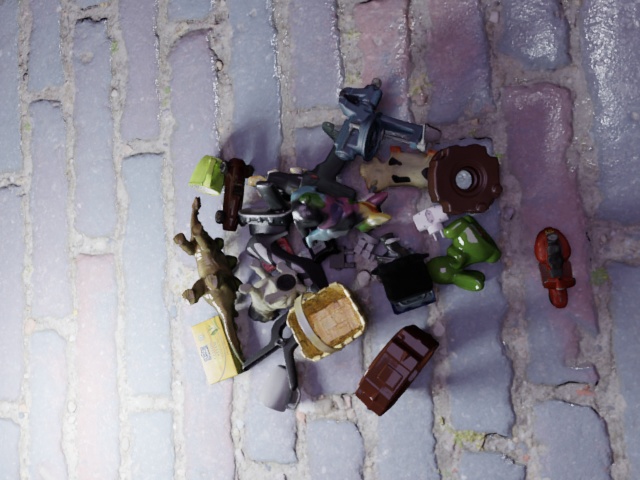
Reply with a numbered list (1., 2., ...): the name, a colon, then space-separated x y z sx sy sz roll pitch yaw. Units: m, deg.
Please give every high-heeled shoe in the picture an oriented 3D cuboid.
1. high-heeled shoe: -0.086 0.081 1.400 0.145 0.086 0.248 -27 100 27

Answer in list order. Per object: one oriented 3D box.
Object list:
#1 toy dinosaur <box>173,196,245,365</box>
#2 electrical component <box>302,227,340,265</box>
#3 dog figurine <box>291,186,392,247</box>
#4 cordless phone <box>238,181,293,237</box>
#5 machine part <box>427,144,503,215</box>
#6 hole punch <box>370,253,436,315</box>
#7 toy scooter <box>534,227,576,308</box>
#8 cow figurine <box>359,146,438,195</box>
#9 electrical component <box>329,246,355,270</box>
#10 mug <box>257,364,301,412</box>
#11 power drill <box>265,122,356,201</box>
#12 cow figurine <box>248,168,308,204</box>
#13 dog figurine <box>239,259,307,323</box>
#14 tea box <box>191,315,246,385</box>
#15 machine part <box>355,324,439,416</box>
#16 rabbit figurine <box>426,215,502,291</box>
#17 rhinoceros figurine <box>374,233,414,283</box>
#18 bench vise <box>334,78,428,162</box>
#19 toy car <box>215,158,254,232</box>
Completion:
1. toy dinosaur: -0.271 0.113 1.414 0.105 0.198 0.471 -15 82 17
2. electrical component: -0.003 -0.004 1.393 0.075 0.047 0.119 -30 65 19
3. dog figurine: 0.057 -0.071 1.291 0.219 0.191 0.108 -13 56 12
4. cordless phone: -0.153 -0.091 1.391 0.147 0.184 0.089 4 60 20
5. machine part: 0.338 -0.141 1.257 0.179 0.056 0.179 0 92 -5
6. hole punch: 0.203 0.103 1.248 0.142 0.092 0.116 -21 51 9
7. toy scooter: 0.516 0.059 1.175 0.075 0.135 0.183 -9 82 20
8. cow figurine: 0.194 -0.165 1.333 0.195 0.085 0.127 8 83 19
9. electrical component: 0.046 0.048 1.400 0.094 0.021 0.063 -1 87 19
10. mug: -0.099 0.386 1.399 0.110 0.080 0.107 18 83 26
11. power drill: 0.000 -0.193 1.368 0.232 0.086 0.207 24 81 -7
12. cow figurine: -0.112 -0.140 1.446 0.167 0.068 0.098 -6 89 18
13. dog figurine: -0.108 0.153 1.376 0.173 0.190 0.121 20 58 23
14. tea box: -0.276 0.297 1.473 0.098 0.068 0.169 -25 80 16
15. machine part: 0.178 0.295 1.243 0.087 0.201 0.201 38 99 21
16. rabbit figurine: 0.330 0.046 1.267 0.159 0.121 0.170 47 115 6
17. rhinoceros figurine: 0.196 0.073 1.319 0.112 0.073 0.190 -33 77 16
18. bench vise: 0.149 -0.274 1.285 0.241 0.128 0.223 20 68 20
19. toy car: -0.234 -0.124 1.471 0.053 0.089 0.202 2 85 50
